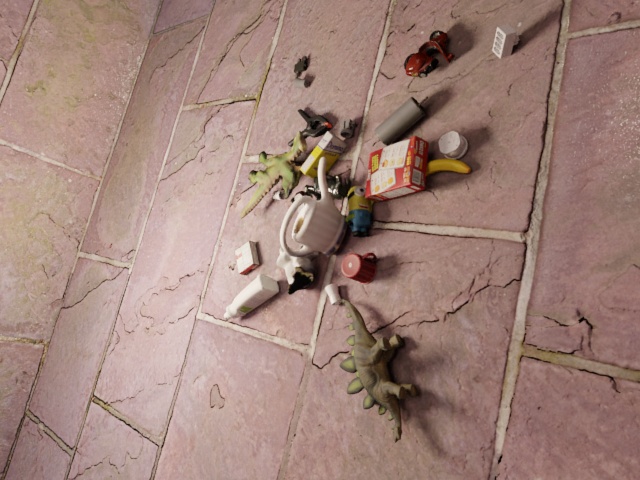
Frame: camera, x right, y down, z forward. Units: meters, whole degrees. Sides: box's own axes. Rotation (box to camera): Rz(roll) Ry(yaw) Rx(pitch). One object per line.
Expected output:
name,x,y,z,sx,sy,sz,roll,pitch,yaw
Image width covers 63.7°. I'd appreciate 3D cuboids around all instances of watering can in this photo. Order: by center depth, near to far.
watering can,0.005,-0.087,1.737,0.222,0.347,0.105,26,4,-28

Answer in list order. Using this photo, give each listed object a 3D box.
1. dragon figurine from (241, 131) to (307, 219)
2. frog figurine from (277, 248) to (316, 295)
dragon figurine,-0.166,-0.232,1.984,0.121,0.409,0.245,24,4,-34
frog figurine,-0.086,0.096,1.816,0.123,0.134,0.163,-12,37,-12
